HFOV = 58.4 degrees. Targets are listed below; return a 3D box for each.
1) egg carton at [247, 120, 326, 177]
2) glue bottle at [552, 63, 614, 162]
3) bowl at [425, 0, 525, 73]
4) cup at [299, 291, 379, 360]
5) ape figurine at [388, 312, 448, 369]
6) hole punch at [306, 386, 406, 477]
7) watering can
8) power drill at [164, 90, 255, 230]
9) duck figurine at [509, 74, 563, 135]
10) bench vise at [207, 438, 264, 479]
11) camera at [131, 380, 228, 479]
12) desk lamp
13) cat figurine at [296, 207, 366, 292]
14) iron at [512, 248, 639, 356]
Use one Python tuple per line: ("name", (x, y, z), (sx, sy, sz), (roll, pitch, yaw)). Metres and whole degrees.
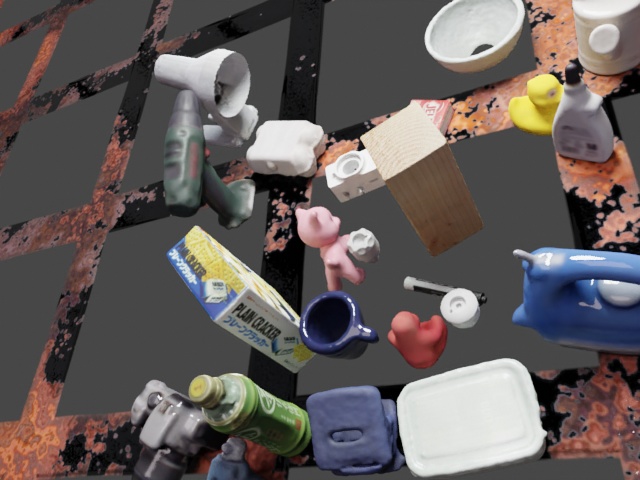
("egg carton", (-0.064, -0.167, 1.066), (0.149, 0.070, 0.107), (6, 64, 33))
("glue bottle", (0.344, -0.170, 0.761), (0.077, 0.174, 0.037), (22, 74, 38))
("bowl", (0.269, -0.343, 0.980), (0.167, 0.075, 0.167), (-15, 55, 22))
("cup", (0.041, 0.132, 0.797), (0.117, 0.095, 0.092), (10, 67, 35))
("ape figurine", (0.123, 0.124, 0.756), (0.077, 0.092, 0.076), (-3, 60, 29))
("hole punch", (0.043, 0.244, 0.726), (0.108, 0.091, 0.101), (-15, 55, 22))
("watering can", (0.414, -0.332, 0.811), (0.100, 0.195, 0.173), (-18, 54, 20))
("power drill", (-0.203, -0.123, 1.026), (0.075, 0.209, 0.229), (-12, 56, 23))
("duck figurine", (0.330, -0.209, 0.852), (0.104, 0.086, 0.077), (10, 66, 34))
("bench vise", (-0.168, 0.342, 0.701), (0.121, 0.220, 0.207), (-8, 57, 26))
("camera", (-0.233, 0.296, 0.848), (0.142, 0.101, 0.137), (18, 71, 37))
("desk lamp", (-0.212, -0.280, 1.128), (0.202, 0.214, 0.118), (11, 67, 35))
("cat figurine", (0.008, 0.003, 0.883), (0.067, 0.118, 0.127), (-28, 51, 12))
("iron", (0.346, 0.052, 0.640), (0.257, 0.142, 0.119), (3, 62, 31))
